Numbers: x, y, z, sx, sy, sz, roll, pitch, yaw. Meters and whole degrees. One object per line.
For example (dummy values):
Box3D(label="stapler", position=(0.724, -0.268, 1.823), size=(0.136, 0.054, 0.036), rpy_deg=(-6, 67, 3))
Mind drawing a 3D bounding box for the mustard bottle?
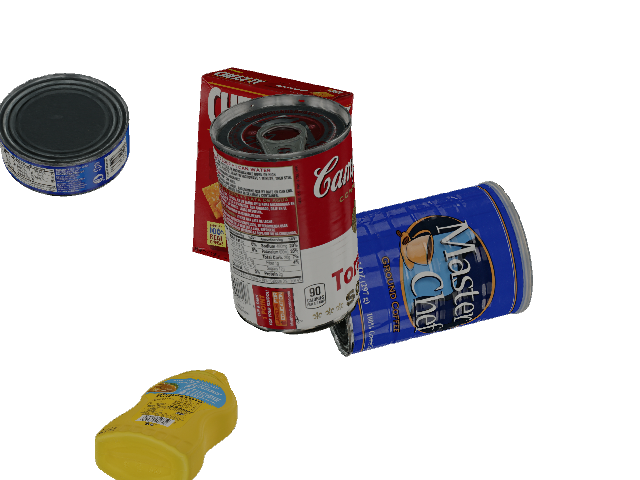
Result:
Box3D(label="mustard bottle", position=(-0.134, 0.172, 1.039), size=(0.096, 0.058, 0.191), rpy_deg=(6, 18, 16))

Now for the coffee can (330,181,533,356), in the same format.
Box3D(label="coffee can", position=(0.073, 0.020, 0.798), size=(0.140, 0.103, 0.103), rpy_deg=(-13, 2, -9))

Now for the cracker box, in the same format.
Box3D(label="cracker box", position=(-0.058, -0.073, 1.203), size=(0.164, 0.214, 0.072), rpy_deg=(16, 23, 26))

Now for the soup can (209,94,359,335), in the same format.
Box3D(label="soup can", position=(-0.016, -0.012, 0.531), size=(0.068, 0.102, 0.068), rpy_deg=(-3, 31, 2))

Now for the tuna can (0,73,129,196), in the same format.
Box3D(label="tuna can", position=(-0.170, -0.070, 0.709), size=(0.086, 0.086, 0.034), rpy_deg=(0, -40, -7))
